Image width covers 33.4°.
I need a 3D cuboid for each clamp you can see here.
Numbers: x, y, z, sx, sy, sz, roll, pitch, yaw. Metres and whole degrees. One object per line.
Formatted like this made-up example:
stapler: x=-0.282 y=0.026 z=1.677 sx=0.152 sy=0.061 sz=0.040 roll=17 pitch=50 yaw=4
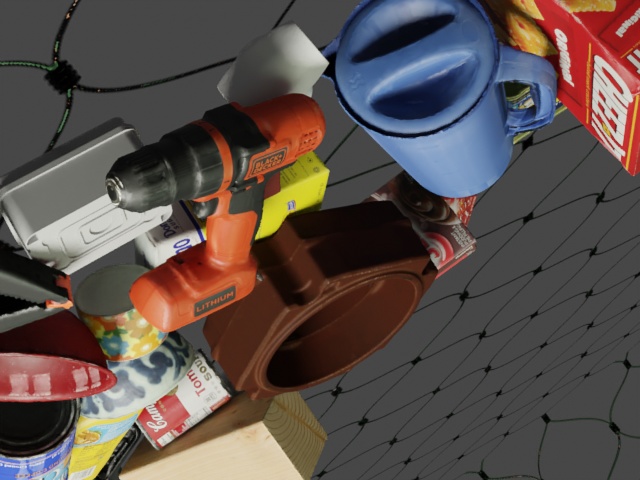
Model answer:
clamp: x=-0.274 y=0.286 z=1.257 sx=0.120 sy=0.039 sz=0.172 roll=-20 pitch=148 yaw=-35
clamp: x=-0.275 y=0.032 z=0.724 sx=0.209 sy=0.036 sz=0.165 roll=-5 pitch=145 yaw=-17

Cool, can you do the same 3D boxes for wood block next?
wood block: x=-0.109 y=0.241 z=1.192 sx=0.206 sy=0.091 sz=0.090 roll=-25 pitch=-163 yaw=27

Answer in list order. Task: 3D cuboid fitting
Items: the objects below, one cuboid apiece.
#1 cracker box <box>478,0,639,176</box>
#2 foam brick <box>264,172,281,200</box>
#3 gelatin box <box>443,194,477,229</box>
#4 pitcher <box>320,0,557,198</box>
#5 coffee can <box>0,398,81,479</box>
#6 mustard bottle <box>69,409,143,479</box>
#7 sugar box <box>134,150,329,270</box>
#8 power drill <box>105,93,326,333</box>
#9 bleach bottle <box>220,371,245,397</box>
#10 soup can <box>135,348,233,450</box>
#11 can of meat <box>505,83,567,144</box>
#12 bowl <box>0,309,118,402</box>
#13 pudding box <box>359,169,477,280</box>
cracker box: x=0.207 y=-0.171 z=0.860 sx=0.072 sy=0.214 sz=0.164 roll=-37 pitch=157 yaw=-1
foam brick: x=-0.067 y=-0.067 z=0.878 sx=0.053 sy=0.051 sz=0.078 roll=-28 pitch=155 yaw=-18
gelatin box: x=0.142 y=-0.016 z=1.252 sx=0.073 sy=0.030 sz=0.089 roll=-7 pitch=119 yaw=-48
pitcher: x=0.114 y=-0.116 z=0.931 sx=0.145 sy=0.149 sz=0.242 roll=-41 pitch=160 yaw=5
coffee can: x=-0.279 y=0.187 z=0.986 sx=0.102 sy=0.103 sz=0.140 roll=-22 pitch=152 yaw=-31
mustard bottle: x=-0.235 y=0.189 z=1.107 sx=0.096 sy=0.058 sz=0.192 roll=-8 pitch=144 yaw=-48
sugar box: x=-0.080 y=-0.018 z=0.958 sx=0.176 sy=0.048 sz=0.093 roll=-28 pitch=155 yaw=-22
power drill: x=-0.088 y=-0.015 z=0.790 sx=0.184 sy=0.057 sz=0.188 roll=-24 pitch=151 yaw=-37
bleach bottle: x=-0.029 y=0.101 z=1.213 sx=0.251 sy=0.068 sz=0.102 roll=-53 pitch=173 yaw=29
soup can: x=-0.156 y=0.175 z=1.181 sx=0.102 sy=0.068 sz=0.068 roll=-34 pitch=157 yaw=-8
can of meat: x=0.209 y=-0.157 z=1.091 sx=0.102 sy=0.057 sz=0.084 roll=-33 pitch=154 yaw=-10
bowl: x=-0.244 y=0.088 z=0.863 sx=0.162 sy=0.055 sz=0.162 roll=-1 pitch=159 yaw=-1
pudding box: x=0.098 y=-0.010 z=1.134 sx=0.090 sy=0.113 sz=0.039 roll=-37 pitch=160 yaw=-1
